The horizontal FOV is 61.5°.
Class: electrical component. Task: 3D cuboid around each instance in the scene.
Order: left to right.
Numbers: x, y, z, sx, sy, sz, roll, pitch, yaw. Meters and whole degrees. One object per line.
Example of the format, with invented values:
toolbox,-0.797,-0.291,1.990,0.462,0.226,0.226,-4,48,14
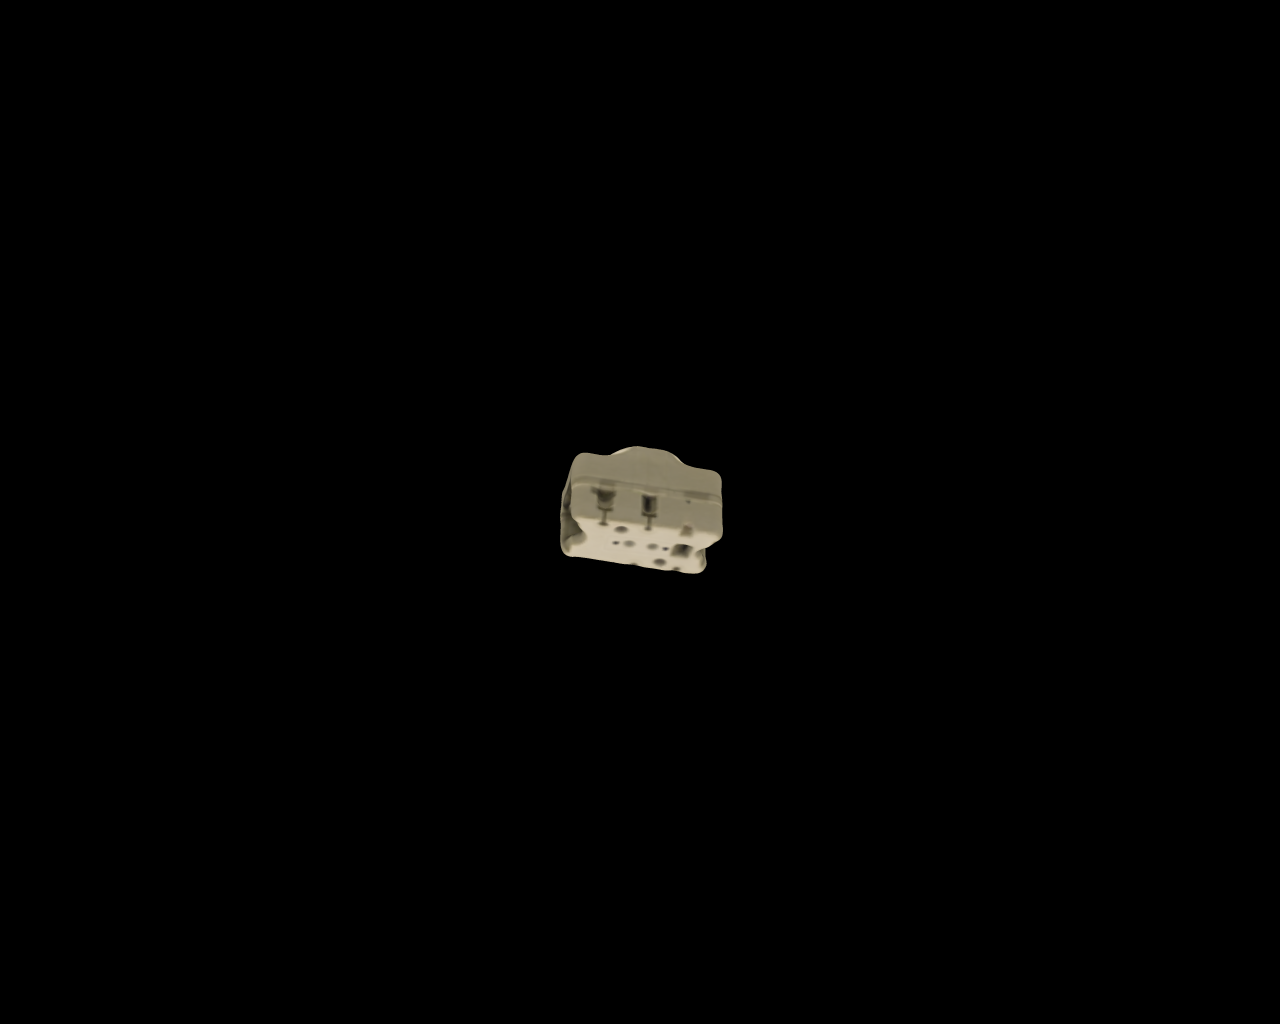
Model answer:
electrical component,0.001,-0.003,0.650,0.089,0.056,0.050,8,-36,-11
